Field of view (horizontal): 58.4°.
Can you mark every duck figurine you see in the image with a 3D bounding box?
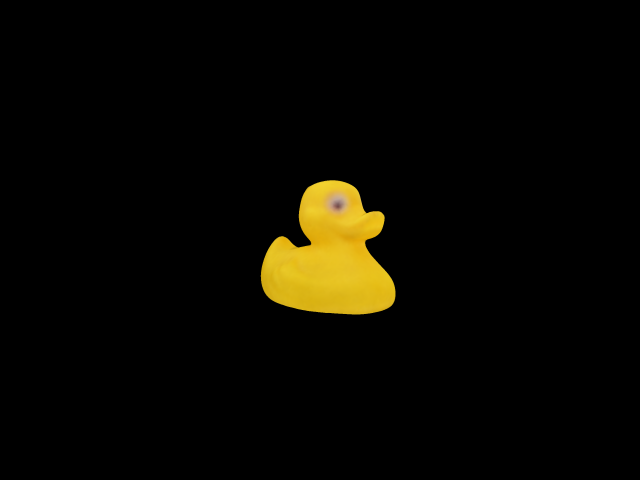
[{"bbox_3d":[0.004,0.001,0.400,0.104,0.086,0.078,5,8,40],"label":"duck figurine"}]
